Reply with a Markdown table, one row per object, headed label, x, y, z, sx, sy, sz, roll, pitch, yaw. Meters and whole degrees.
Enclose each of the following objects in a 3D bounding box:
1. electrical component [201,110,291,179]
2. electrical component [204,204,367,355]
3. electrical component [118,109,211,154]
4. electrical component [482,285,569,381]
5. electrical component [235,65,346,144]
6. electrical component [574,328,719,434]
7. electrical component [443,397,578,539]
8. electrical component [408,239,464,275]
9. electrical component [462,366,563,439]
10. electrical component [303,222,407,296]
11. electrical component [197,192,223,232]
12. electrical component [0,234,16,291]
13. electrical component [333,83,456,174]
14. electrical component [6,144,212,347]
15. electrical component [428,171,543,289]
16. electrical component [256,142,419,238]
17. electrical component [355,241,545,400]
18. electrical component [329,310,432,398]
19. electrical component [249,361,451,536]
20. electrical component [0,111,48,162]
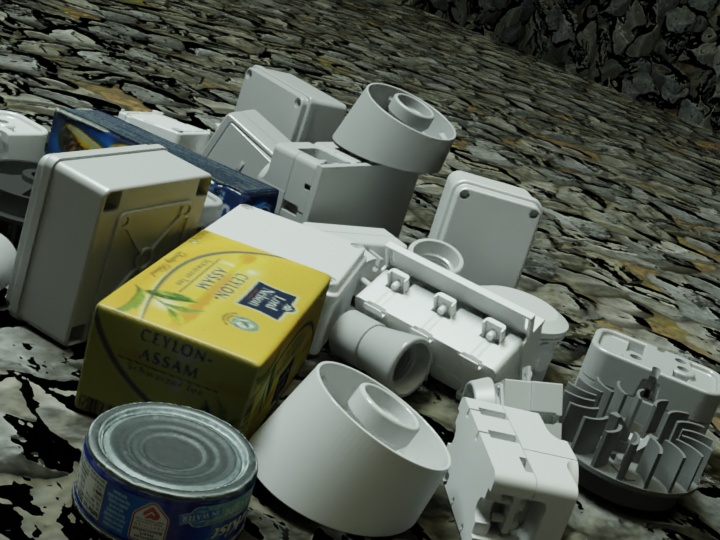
| label | x | y | z | sx | sy | sz | roll | pitch | yaw |
| --- | --- | --- | --- | --- | --- | --- | --- | --- | --- |
| electrical component | -0.104 | -0.103 | 0.993 | 0.096 | 0.061 | 0.061 | 42 | 24 | 9 |
| electrical component | -0.061 | 0.004 | 0.778 | 0.109 | 0.056 | 0.108 | 20 | 19 | 6 |
| electrical component | -0.184 | -0.109 | 0.993 | 0.062 | 0.061 | 0.096 | 20 | 11 | 9 |
| electrical component | 0.114 | 0.048 | 0.820 | 0.080 | 0.051 | 0.080 | 16 | 19 | -5 |
| electrical component | -0.078 | -0.135 | 1.074 | 0.056 | 0.108 | 0.109 | 3 | 23 | -42 |
| electrical component | 0.202 | 0.090 | 0.768 | 0.095 | 0.059 | 0.054 | 22 | 19 | 13 |
| electrical component | 0.085 | 0.117 | 0.602 | 0.056 | 0.050 | 0.089 | 14 | 19 | -11 |
| electrical component | 0.051 | 0.014 | 0.836 | 0.044 | 0.065 | 0.044 | 10 | 38 | -8 |
| electrical component | 0.094 | 0.093 | 0.674 | 0.055 | 0.066 | 0.048 | 6 | -14 | -7 |
| electrical component | 0.000 | 0.000 | 0.859 | 0.083 | 0.047 | 0.076 | 3 | 23 | -36 |
| electrical component | -0.155 | -0.041 | 0.817 | 0.095 | 0.059 | 0.054 | 31 | 23 | 34 |
| electrical component | -0.236 | 0.006 | 0.645 | 0.044 | 0.044 | 0.065 | 15 | 23 | -7 |
| electrical component | 0.033 | -0.120 | 0.953 | 0.099 | 0.064 | 0.099 | 24 | 26 | -13 |
| electrical component | -0.157 | -0.019 | 0.680 | 0.056 | 0.108 | 0.109 | 28 | 21 | 21 |
| electrical component | 0.097 | -0.017 | 0.892 | 0.078 | 0.113 | 0.057 | 15 | 16 | -6 |
| electrical component | -0.022 | -0.063 | 0.951 | 0.062 | 0.089 | 0.150 | 29 | 22 | 30 |
| electrical component | 0.060 | 0.042 | 0.759 | 0.121 | 0.078 | 0.063 | 28 | 50 | 28 |
| electrical component | 0.011 | 0.054 | 0.730 | 0.065 | 0.044 | 0.044 | 26 | 20 | 37 |
| electrical component | -0.003 | 0.097 | 0.583 | 0.099 | 0.064 | 0.099 | 35 | 11 | -8 |
| electrical component | -0.293 | -0.086 | 0.822 | 0.054 | 0.059 | 0.095 | 29 | 22 | 29 |
